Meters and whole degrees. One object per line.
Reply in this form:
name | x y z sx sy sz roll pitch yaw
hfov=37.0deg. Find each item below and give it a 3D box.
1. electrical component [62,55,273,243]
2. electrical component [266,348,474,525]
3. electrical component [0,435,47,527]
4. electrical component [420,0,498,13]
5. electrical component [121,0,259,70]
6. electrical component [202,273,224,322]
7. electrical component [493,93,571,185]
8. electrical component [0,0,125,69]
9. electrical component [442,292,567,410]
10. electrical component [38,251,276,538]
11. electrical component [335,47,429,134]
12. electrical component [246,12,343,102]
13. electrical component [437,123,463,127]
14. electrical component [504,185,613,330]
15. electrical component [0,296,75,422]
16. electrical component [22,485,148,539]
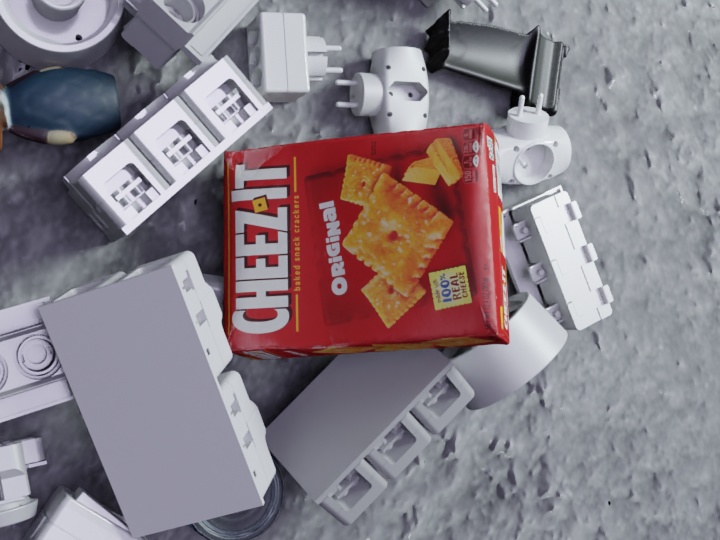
electrical component | -0.152 -0.096 0.837 0.150 0.089 0.061 -44 102 -16
electrical component | 0.007 0.119 0.871 0.150 0.089 0.061 -45 136 -6
electrical component | -0.272 0.160 0.800 0.078 0.058 0.057 -10 89 -20
electrical component | 0.090 -0.254 0.937 0.076 0.083 0.047 43 75 -14
electrical component | -0.131 -0.216 0.845 0.079 0.063 0.121 43 50 -14
electrical component | -0.143 0.040 0.851 0.057 0.058 0.078 9 108 -16
electrical component | 0.149 -0.120 0.964 0.077 0.044 0.079 -9 124 -20
electrical component | -0.233 -0.212 0.828 0.108 0.060 0.108 1 88 -20
electrical component | 0.116 0.063 0.924 0.108 0.108 0.060 -40 95 -17
electrical component | -0.144 0.090 0.795 0.105 0.060 0.186 -17 101 12
electrical component | 0.016 -0.151 0.927 0.079 0.043 0.077 -1 88 -21
electrical component | -0.051 -0.177 0.901 0.077 0.047 0.065 -3 89 -21
electrical component | 0.082 -0.086 0.936 0.058 0.078 0.057 -28 118 5
electrical component | 0.177 -0.007 0.970 0.079 0.063 0.121 -24 96 -20
electrical component | -0.280 0.075 0.797 0.121 0.063 0.078 -17 94 -20
electrical component | -0.201 0.211 0.822 0.096 0.062 0.061 36 76 -16
